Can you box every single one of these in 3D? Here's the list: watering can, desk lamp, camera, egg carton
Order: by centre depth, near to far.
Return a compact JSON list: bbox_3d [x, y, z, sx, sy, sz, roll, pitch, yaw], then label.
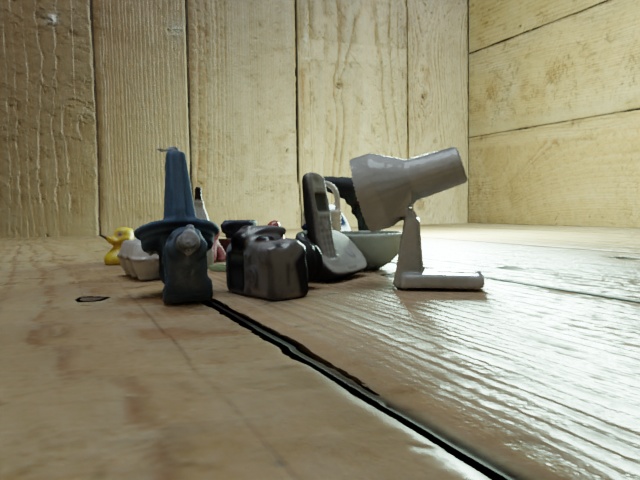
[{"bbox_3d":[-0.056,0.028,0.854,0.137,0.101,0.142,-4,4,-37],"label":"camera"},{"bbox_3d":[0.148,-0.034,0.885,0.203,0.213,0.118,0,4,12],"label":"desk lamp"},{"bbox_3d":[-0.312,0.035,1.073,0.107,0.069,0.149,-3,4,-33],"label":"egg carton"},{"bbox_3d":[0.007,-0.056,1.456,0.101,0.194,0.172,-2,4,-15],"label":"watering can"}]

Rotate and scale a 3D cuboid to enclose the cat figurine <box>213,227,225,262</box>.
[{"bbox_3d":[-0.288,-0.007,1.361,0.127,0.118,0.067,1,4,25],"label":"cat figurine"}]

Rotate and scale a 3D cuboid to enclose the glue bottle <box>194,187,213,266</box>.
[{"bbox_3d":[-0.259,-0.027,1.228,0.037,0.173,0.077,-3,4,-35],"label":"glue bottle"}]

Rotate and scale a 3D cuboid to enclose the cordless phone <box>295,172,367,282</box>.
[{"bbox_3d":[0.017,-0.025,1.003,0.093,0.185,0.148,1,4,29],"label":"cordless phone"}]

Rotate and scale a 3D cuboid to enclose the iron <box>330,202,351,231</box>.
[{"bbox_3d":[0.017,-0.040,1.639,0.118,0.141,0.259,0,4,17],"label":"iron"}]

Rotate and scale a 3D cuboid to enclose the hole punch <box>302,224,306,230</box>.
[{"bbox_3d":[0.012,0.005,1.308,0.101,0.091,0.108,-2,4,-17],"label":"hole punch"}]

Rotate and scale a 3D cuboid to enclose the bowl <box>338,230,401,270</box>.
[{"bbox_3d":[0.091,0.021,1.156,0.167,0.075,0.167,-1,3,0],"label":"bowl"}]

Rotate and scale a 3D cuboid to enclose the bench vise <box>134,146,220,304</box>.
[{"bbox_3d":[-0.187,-0.028,0.812,0.122,0.220,0.206,-4,4,-38],"label":"bench vise"}]

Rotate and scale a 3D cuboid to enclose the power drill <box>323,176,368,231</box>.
[{"bbox_3d":[0.105,-0.071,1.578,0.230,0.208,0.075,-2,4,-20],"label":"power drill"}]

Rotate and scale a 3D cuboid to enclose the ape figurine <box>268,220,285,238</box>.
[{"bbox_3d":[-0.125,-0.007,1.539,0.077,0.092,0.076,2,5,42],"label":"ape figurine"}]

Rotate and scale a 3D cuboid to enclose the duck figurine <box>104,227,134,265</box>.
[{"bbox_3d":[-0.454,0.013,1.345,0.105,0.086,0.077,-4,5,-42],"label":"duck figurine"}]

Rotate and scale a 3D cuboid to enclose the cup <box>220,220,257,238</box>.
[{"bbox_3d":[-0.220,-0.006,1.524,0.091,0.095,0.118,1,4,31],"label":"cup"}]
